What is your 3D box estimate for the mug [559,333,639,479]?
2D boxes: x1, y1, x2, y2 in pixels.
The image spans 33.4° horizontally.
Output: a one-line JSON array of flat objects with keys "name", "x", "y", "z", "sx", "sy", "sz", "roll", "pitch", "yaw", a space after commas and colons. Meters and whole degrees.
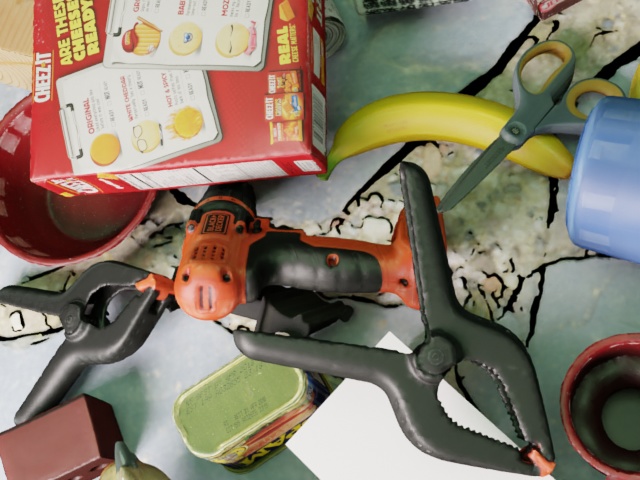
[{"name": "mug", "x": 0.202, "y": 0.126, "z": 0.697, "sx": 0.093, "sy": 0.081, "sz": 0.117, "roll": 10, "pitch": 75, "yaw": 17}]

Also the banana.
[{"name": "banana", "x": 0.095, "y": -0.080, "z": 0.818, "sx": 0.198, "sy": 0.037, "sz": 0.069, "roll": 0, "pitch": 91, "yaw": 16}]

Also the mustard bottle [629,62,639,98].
[{"name": "mustard bottle", "x": 0.291, "y": -0.171, "z": 0.783, "sx": 0.096, "sy": 0.058, "sz": 0.191, "roll": 13, "pitch": 75, "yaw": 9}]

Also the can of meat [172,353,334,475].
[{"name": "can of meat", "x": -0.046, "y": 0.118, "z": 0.761, "sx": 0.102, "sy": 0.084, "sz": 0.057, "roll": -33, "pitch": 68, "yaw": 2}]

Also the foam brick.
[{"name": "foam brick", "x": -0.193, "y": 0.158, "z": 0.802, "sx": 0.078, "sy": 0.053, "sz": 0.051, "roll": -26, "pitch": 69, "yaw": 6}]

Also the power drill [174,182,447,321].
[{"name": "power drill", "x": -0.005, "y": 0.001, "z": 0.773, "sx": 0.187, "sy": 0.057, "sz": 0.184, "roll": 0, "pitch": 27, "yaw": 2}]

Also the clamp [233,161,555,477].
[{"name": "clamp", "x": 0.060, "y": 0.077, "z": 0.675, "sx": 0.164, "sy": 0.036, "sz": 0.210, "roll": -38, "pitch": 86, "yaw": -4}]

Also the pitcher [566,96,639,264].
[{"name": "pitcher", "x": 0.288, "y": -0.018, "z": 0.693, "sx": 0.243, "sy": 0.149, "sz": 0.145, "roll": 13, "pitch": 81, "yaw": 21}]

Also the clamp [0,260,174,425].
[{"name": "clamp", "x": -0.188, "y": 0.058, "z": 0.827, "sx": 0.172, "sy": 0.039, "sz": 0.120, "roll": -34, "pitch": 70, "yaw": 18}]

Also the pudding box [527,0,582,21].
[{"name": "pudding box", "x": 0.200, "y": -0.238, "z": 0.837, "sx": 0.113, "sy": 0.039, "sz": 0.090, "roll": -27, "pitch": 68, "yaw": 4}]

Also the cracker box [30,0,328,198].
[{"name": "cracker box", "x": -0.102, "y": -0.123, "z": 0.794, "sx": 0.214, "sy": 0.072, "sz": 0.164, "roll": -5, "pitch": 78, "yaw": 13}]

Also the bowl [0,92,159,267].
[{"name": "bowl", "x": -0.193, "y": -0.049, "z": 0.867, "sx": 0.162, "sy": 0.055, "sz": 0.162, "roll": -4, "pitch": 72, "yaw": 13}]

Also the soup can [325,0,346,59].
[{"name": "soup can", "x": -0.027, "y": -0.198, "z": 0.867, "sx": 0.068, "sy": 0.068, "sz": 0.102, "roll": -24, "pitch": 69, "yaw": 6}]

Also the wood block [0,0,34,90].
[{"name": "wood block", "x": -0.220, "y": -0.236, "z": 0.916, "sx": 0.091, "sy": 0.090, "sz": 0.206, "roll": 16, "pitch": 77, "yaw": 17}]

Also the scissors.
[{"name": "scissors", "x": 0.159, "y": -0.072, "z": 0.767, "sx": 0.096, "sy": 0.016, "sz": 0.201, "roll": 23, "pitch": 55, "yaw": 7}]
